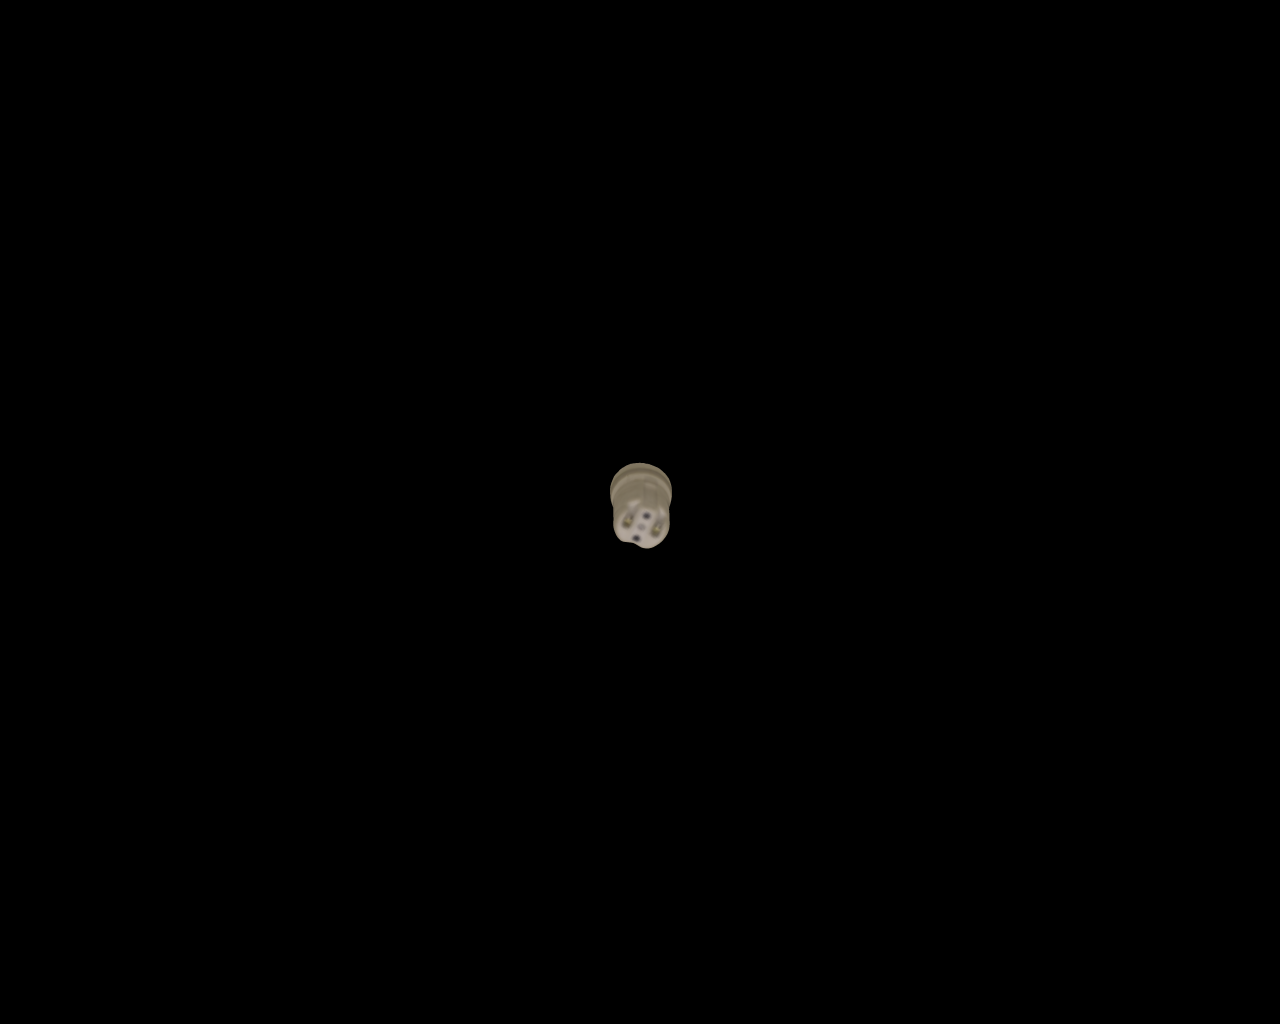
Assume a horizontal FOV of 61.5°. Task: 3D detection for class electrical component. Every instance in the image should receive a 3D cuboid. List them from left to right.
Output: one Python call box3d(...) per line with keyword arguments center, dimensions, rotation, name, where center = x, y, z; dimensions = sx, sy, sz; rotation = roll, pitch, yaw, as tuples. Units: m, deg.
box3d(center=(0.001, -0.003, 0.650), dimensions=(0.040, 0.040, 0.046), rotation=(0, 34, 0), name="electrical component")
